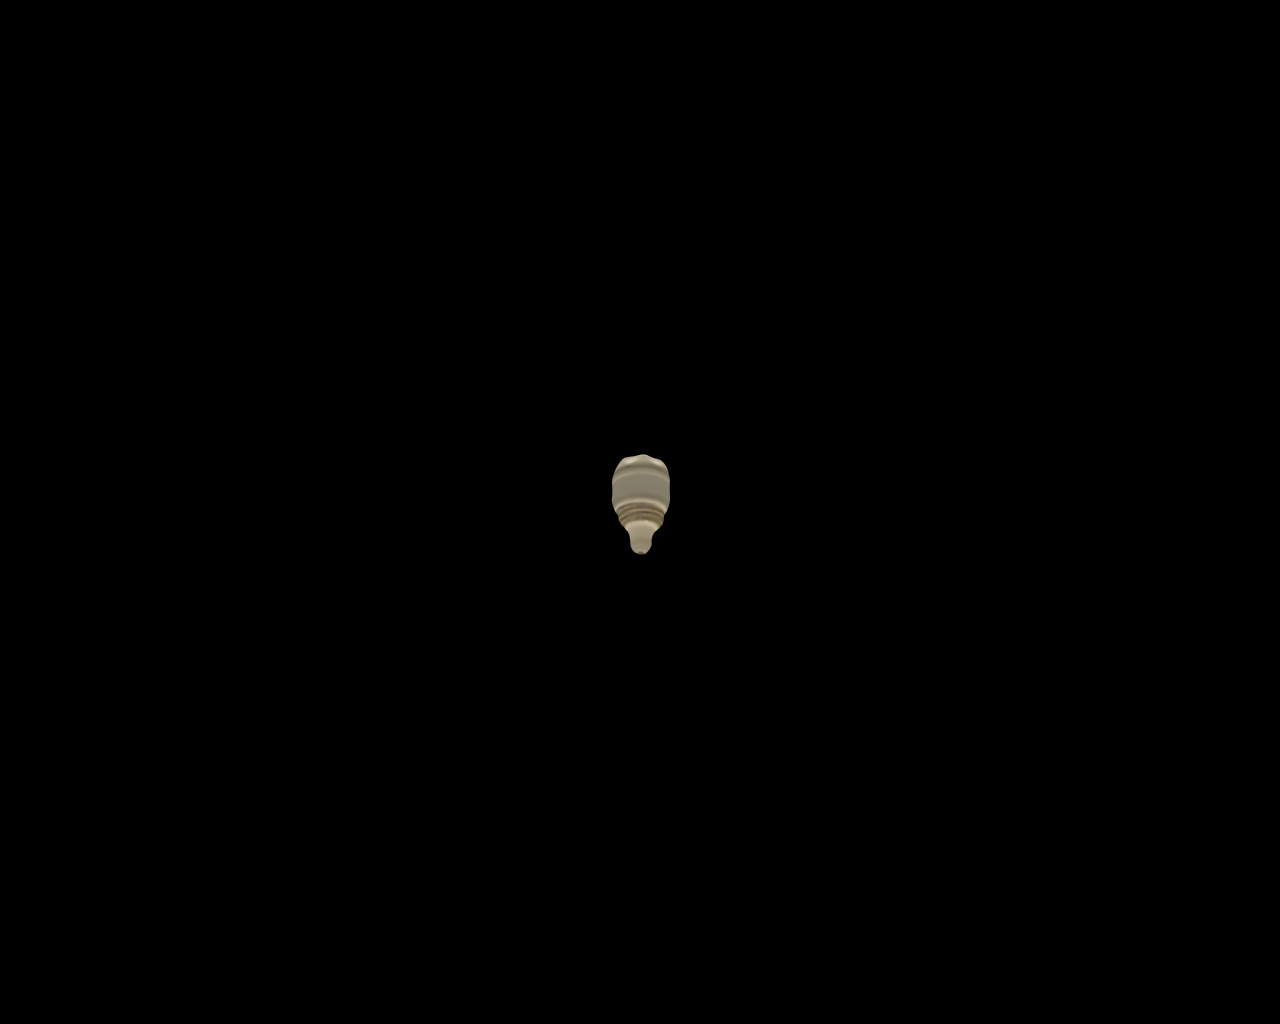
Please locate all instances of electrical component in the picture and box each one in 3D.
[{"bbox_3d":[0.001,-0.003,0.650,0.035,0.061,0.035,0,-25,0],"label":"electrical component"}]
